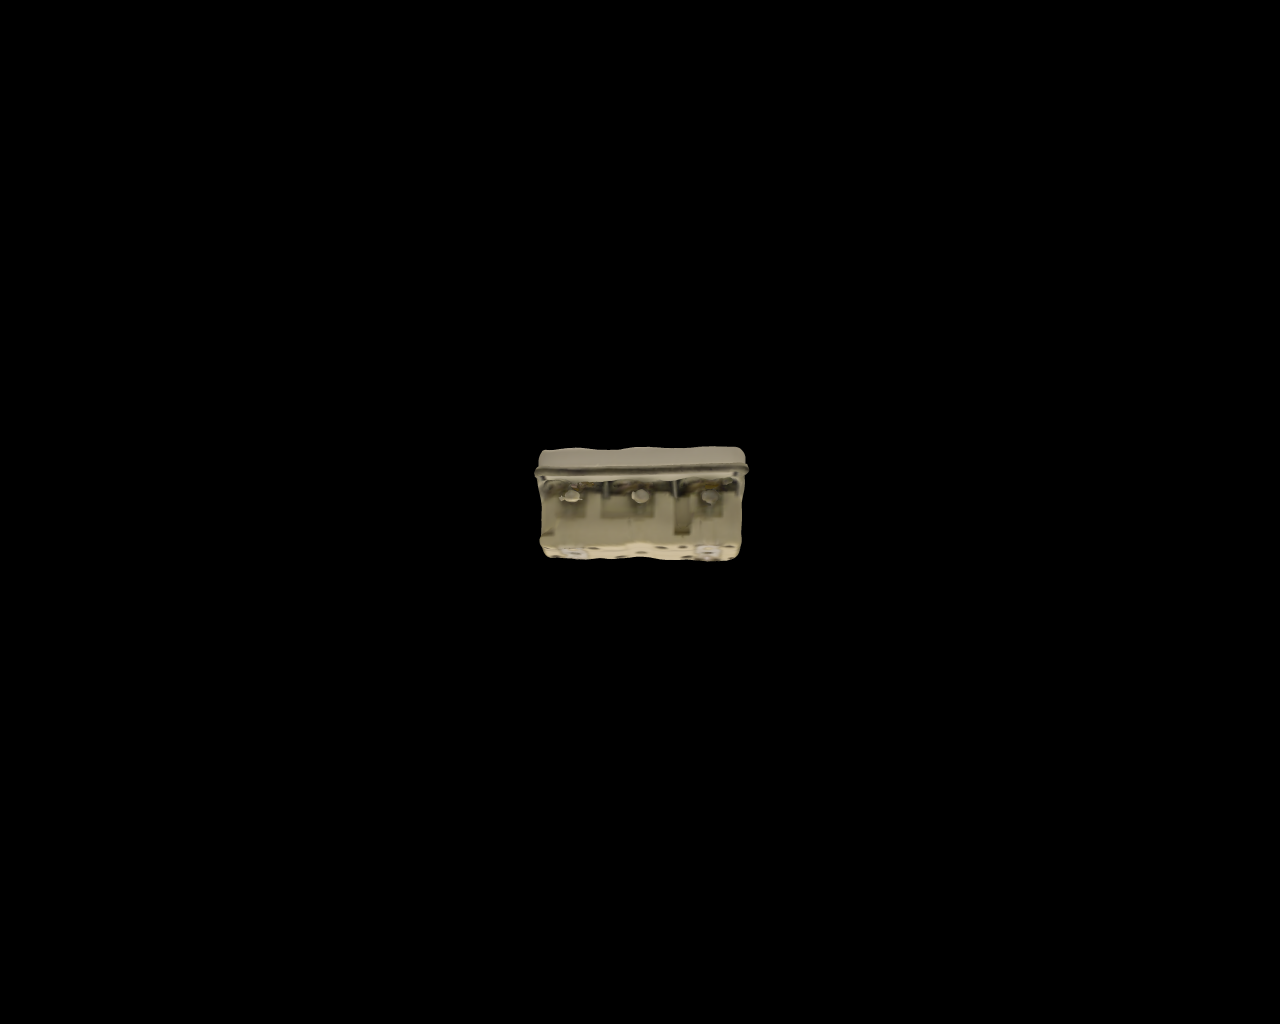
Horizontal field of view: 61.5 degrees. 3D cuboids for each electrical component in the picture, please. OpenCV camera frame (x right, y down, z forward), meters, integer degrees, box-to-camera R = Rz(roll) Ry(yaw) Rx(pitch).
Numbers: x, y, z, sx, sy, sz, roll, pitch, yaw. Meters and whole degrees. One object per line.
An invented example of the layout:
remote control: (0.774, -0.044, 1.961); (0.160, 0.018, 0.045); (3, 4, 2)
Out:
electrical component: (0.001, -0.003, 0.650); (0.121, 0.063, 0.078); (0, -15, 0)
